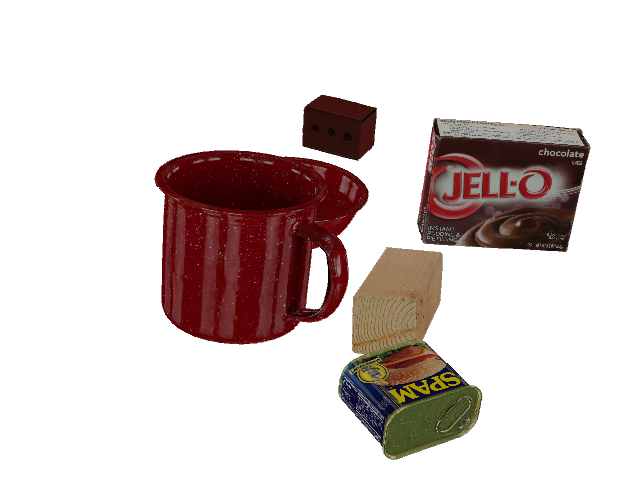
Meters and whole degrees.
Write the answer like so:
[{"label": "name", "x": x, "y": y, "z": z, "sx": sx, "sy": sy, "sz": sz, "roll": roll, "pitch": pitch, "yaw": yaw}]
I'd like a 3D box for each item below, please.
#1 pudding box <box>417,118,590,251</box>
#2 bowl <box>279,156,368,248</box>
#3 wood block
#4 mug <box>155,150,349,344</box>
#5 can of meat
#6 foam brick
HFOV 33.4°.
[{"label": "pudding box", "x": 0.133, "y": -0.041, "z": 0.789, "sx": 0.113, "sy": 0.090, "sz": 0.039, "roll": 2, "pitch": 33, "yaw": -3}, {"label": "bowl", "x": -0.032, "y": -0.034, "z": 1.136, "sx": 0.162, "sy": 0.055, "sz": 0.162, "roll": 4, "pitch": 28, "yaw": -3}, {"label": "wood block", "x": 0.115, "y": 0.088, "z": 1.555, "sx": 0.091, "sy": 0.090, "sz": 0.205, "roll": 6, "pitch": 20, "yaw": 15}, {"label": "mug", "x": -0.035, "y": 0.007, "z": 0.582, "sx": 0.117, "sy": 0.081, "sz": 0.093, "roll": 19, "pitch": 27, "yaw": 27}, {"label": "can of meat", "x": 0.078, "y": 0.138, "z": 0.955, "sx": 0.101, "sy": 0.057, "sz": 0.084, "roll": -13, "pitch": 35, "yaw": -27}, {"label": "foam brick", "x": 0.023, "y": -0.137, "z": 1.292, "sx": 0.078, "sy": 0.053, "sz": 0.051, "roll": 16, "pitch": 32, "yaw": 21}]
